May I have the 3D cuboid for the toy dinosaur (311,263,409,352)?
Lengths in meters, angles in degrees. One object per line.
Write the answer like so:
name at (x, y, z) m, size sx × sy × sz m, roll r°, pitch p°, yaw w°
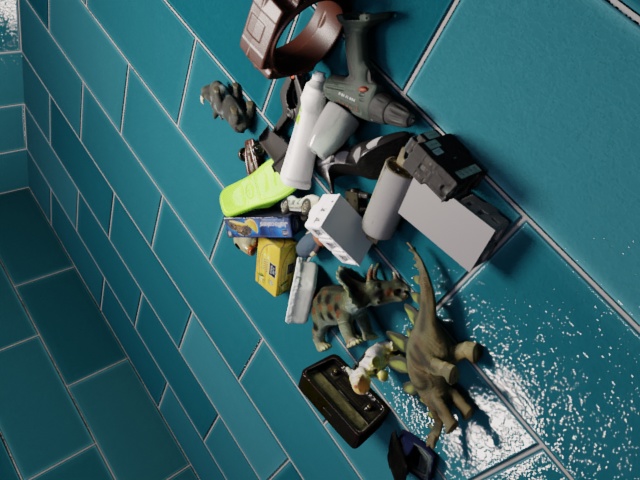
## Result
toy dinosaur at (0.045, 0.170, 1.331) m, size 0.405 × 0.131 × 0.192 m, roll -26°, pitch 75°, yaw 56°

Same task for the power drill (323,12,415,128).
power drill at (0.100, -0.336, 1.049) m, size 0.232 × 0.086 × 0.207 m, roll 26°, pitch 134°, yaw 44°

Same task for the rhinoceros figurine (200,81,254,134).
rhinoceros figurine at (-0.251, -0.365, 1.451) m, size 0.190 × 0.073 × 0.112 m, roll 45°, pitch 148°, yaw 23°

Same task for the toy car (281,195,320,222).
toy car at (-0.029, -0.078, 1.298) m, size 0.202 × 0.073 × 0.056 m, roll 8°, pitch 81°, yaw 62°

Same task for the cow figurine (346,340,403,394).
cow figurine at (0.115, 0.297, 1.262) m, size 0.098 × 0.167 × 0.068 m, roll -12°, pitch 104°, yaw 50°

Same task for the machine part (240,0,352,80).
machine part at (-0.045, -0.424, 1.067) m, size 0.087 × 0.201 × 0.201 m, roll 50°, pitch 138°, yaw 15°

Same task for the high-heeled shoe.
high-heeled shoe at (0.086, -0.196, 1.159) m, size 0.249 × 0.086 × 0.145 m, roll -31°, pitch 47°, yaw 31°

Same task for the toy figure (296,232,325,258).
toy figure at (-0.004, -0.005, 1.343) m, size 0.064 × 0.058 × 0.154 m, roll 56°, pitch 136°, yaw 3°

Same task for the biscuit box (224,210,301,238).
biscuit box at (-0.153, -0.043, 1.436) m, size 0.203 × 0.063 × 0.059 m, roll 0°, pitch 110°, yaw 24°

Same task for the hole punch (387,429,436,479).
hole punch at (0.224, 0.544, 1.335) m, size 0.116 × 0.092 × 0.142 m, roll -115°, pitch 21°, yaw -58°

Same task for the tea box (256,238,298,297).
tea box at (-0.124, 0.062, 1.507) m, size 0.098 × 0.068 × 0.169 m, roll 34°, pitch 131°, yaw 36°

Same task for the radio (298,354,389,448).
radio at (0.062, 0.415, 1.410) m, size 0.230 × 0.131 × 0.073 m, roll 43°, pitch 135°, yaw 28°

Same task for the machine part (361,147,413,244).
machine part at (0.145, -0.083, 1.111) m, size 0.079 × 0.079 × 0.243 m, roll 43°, pitch 135°, yaw 27°

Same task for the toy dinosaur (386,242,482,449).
toy dinosaur at (0.234, 0.240, 1.149) m, size 0.199 × 0.105 × 0.470 m, roll 20°, pitch 118°, yaw 47°

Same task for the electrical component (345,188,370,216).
electrical component at (0.079, -0.087, 1.230) m, size 0.094 × 0.021 × 0.063 m, roll 14°, pitch 118°, yaw 47°

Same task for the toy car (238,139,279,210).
toy car at (-0.173, -0.173, 1.464) m, size 0.089 × 0.053 × 0.202 m, roll 0°, pitch 108°, yaw 53°

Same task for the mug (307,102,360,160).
mug at (0.020, -0.225, 1.141) m, size 0.081 × 0.107 × 0.109 m, roll 37°, pitch -179°, yaw -4°

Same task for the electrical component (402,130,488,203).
electrical component at (0.218, -0.138, 0.967) m, size 0.134 × 0.115 × 0.058 m, roll 51°, pitch 135°, yaw 20°

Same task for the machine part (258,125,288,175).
machine part at (-0.104, -0.216, 1.308) m, size 0.084 × 0.039 × 0.139 m, roll -45°, pitch 62°, yaw 15°

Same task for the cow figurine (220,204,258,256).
cow figurine at (-0.222, -0.061, 1.555) m, size 0.127 × 0.085 × 0.194 m, roll 17°, pitch 121°, yaw 37°
